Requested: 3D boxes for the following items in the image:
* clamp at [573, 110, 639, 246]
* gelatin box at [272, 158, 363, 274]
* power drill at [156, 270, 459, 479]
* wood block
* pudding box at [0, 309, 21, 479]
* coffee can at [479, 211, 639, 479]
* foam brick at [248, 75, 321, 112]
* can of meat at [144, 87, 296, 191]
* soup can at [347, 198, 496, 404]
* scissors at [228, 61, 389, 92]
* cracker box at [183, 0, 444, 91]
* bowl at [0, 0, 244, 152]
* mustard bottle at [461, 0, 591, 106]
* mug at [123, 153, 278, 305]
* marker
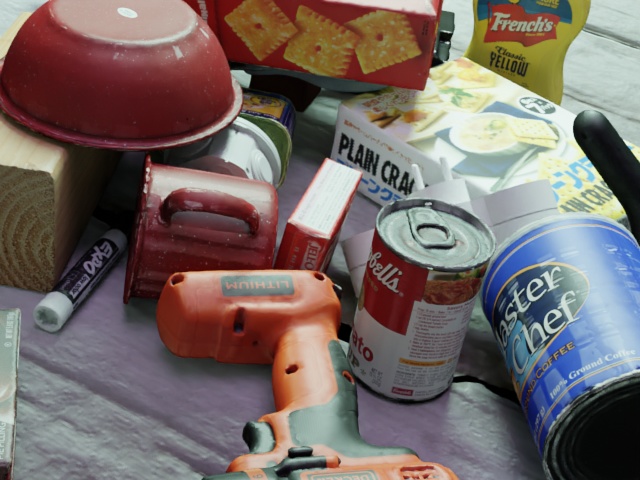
[{"bbox_3d":[0.223,-0.016,0.707,0.120,0.039,0.171,-2,74,-33],"label":"clamp"},{"bbox_3d":[-0.004,0.001,0.677,0.030,0.073,0.089,22,34,3],"label":"gelatin box"},{"bbox_3d":[-0.035,0.094,0.553,0.184,0.057,0.188,2,38,-20],"label":"power drill"},{"bbox_3d":[-0.190,-0.066,0.711,0.091,0.090,0.206,10,34,0],"label":"wood block"},{"bbox_3d":[-0.198,0.083,0.536,0.090,0.039,0.113,1,35,-14],"label":"pudding box"},{"bbox_3d":[0.156,0.065,0.605,0.102,0.103,0.140,4,35,-11],"label":"coffee can"},{"bbox_3d":[-0.024,-0.157,0.899,0.053,0.078,0.051,19,34,9],"label":"foam brick"},{"bbox_3d":[-0.069,-0.079,0.782,0.102,0.057,0.084,12,22,-1],"label":"can of meat"},{"bbox_3d":[0.056,0.036,0.619,0.068,0.102,0.068,7,35,-5],"label":"soup can"},{"bbox_3d":[-0.039,-0.147,0.823,0.202,0.016,0.096,6,44,3],"label":"scissors"},{"bbox_3d":[-0.012,-0.198,0.809,0.214,0.072,0.164,11,41,5],"label":"cracker box"},{"bbox_3d":[-0.125,-0.119,0.674,0.162,0.055,0.162,7,34,-5],"label":"bowl"},{"bbox_3d":[0.173,-0.187,0.893,0.096,0.192,0.058,22,36,16],"label":"mustard bottle"},{"bbox_3d":[-0.070,-0.005,0.640,0.081,0.117,0.093,9,68,-12],"label":"mug"},{"bbox_3d":[-0.141,0.015,0.668,0.020,0.020,0.121,17,35,9],"label":"marker"}]
